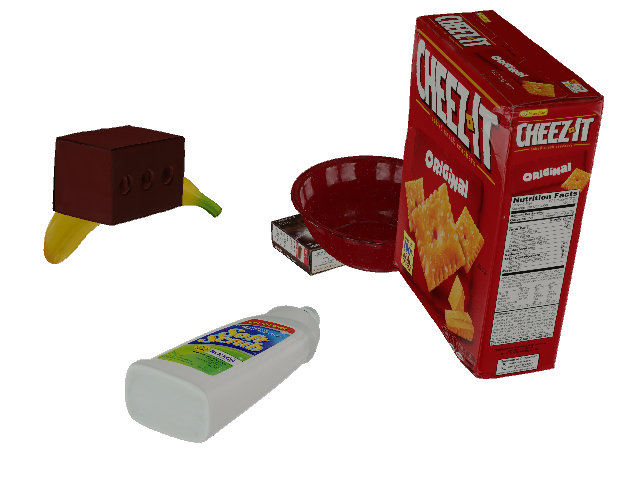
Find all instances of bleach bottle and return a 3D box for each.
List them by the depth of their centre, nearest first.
[{"bbox_3d":[-0.081,0.118,1.087,0.103,0.068,0.250,15,23,26],"label":"bleach bottle"}]

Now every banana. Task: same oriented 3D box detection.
[{"bbox_3d":[-0.186,-0.027,0.956,0.198,0.069,0.037,-14,17,28],"label":"banana"}]

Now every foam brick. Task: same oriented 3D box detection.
[{"bbox_3d":[-0.137,-0.046,0.731,0.051,0.053,0.078,15,20,28],"label":"foam brick"}]

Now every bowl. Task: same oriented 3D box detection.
[{"bbox_3d":[0.052,-0.018,0.975,0.162,0.055,0.162,3,31,-2],"label":"bowl"}]

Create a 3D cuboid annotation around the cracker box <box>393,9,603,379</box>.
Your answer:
[{"bbox_3d":[0.115,-0.034,0.761,0.072,0.214,0.164,-8,33,-16],"label":"cracker box"}]

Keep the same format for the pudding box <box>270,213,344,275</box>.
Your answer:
[{"bbox_3d":[0.011,-0.004,1.258,0.113,0.039,0.090,-18,31,-27],"label":"pudding box"}]
